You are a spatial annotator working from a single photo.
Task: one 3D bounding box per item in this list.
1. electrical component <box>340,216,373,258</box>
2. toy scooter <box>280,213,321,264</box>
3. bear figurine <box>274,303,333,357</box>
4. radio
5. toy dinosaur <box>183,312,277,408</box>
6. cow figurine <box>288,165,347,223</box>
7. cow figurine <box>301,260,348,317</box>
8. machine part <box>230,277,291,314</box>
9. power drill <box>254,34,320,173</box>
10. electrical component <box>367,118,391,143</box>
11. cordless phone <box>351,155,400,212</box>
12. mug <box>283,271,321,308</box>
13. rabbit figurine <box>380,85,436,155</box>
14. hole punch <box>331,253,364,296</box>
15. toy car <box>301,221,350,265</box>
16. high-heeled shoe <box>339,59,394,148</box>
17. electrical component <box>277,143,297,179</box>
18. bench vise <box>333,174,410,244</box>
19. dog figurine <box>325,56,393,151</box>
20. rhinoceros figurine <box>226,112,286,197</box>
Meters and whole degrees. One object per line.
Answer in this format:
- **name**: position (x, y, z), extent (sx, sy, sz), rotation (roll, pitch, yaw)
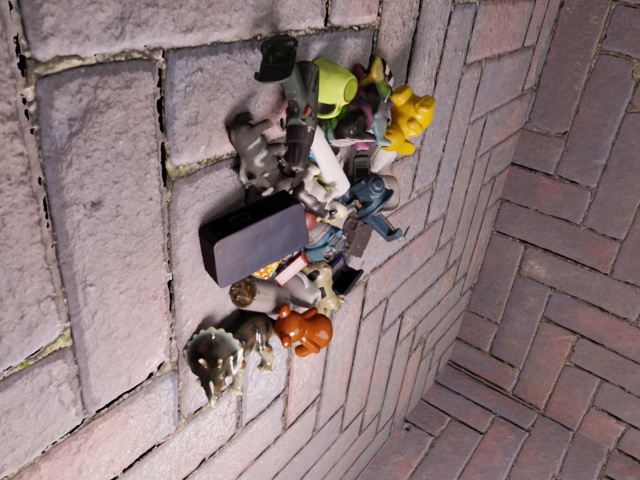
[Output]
- **electrical component**: position (0.111, -0.008, 1.651), extent (0.134, 0.058, 0.114), rotation (11, 105, -61)
- **toy scooter**: position (-0.072, -0.032, 1.297), extent (0.184, 0.075, 0.135), rotation (-57, 150, -5)
- **bear figurine**: position (-0.060, 0.227, 1.343), extent (0.195, 0.132, 0.120), rotation (13, 63, -49)
- **radio**: position (-0.138, -0.006, 1.138), extent (0.229, 0.073, 0.130), rotation (-28, 136, -25)
- **toy dinosaur**: position (-0.181, 0.245, 1.297), extent (0.405, 0.131, 0.192), rotation (-39, 145, -51)
- **cow figurine**: position (-0.003, -0.088, 1.256), extent (0.167, 0.068, 0.098), rotation (45, 61, -31)
- **cow figurine**: position (0.007, 0.134, 1.511), extent (0.085, 0.127, 0.194), rotation (-42, 143, -32)
- **machine part**: position (-0.142, 0.136, 1.307), extent (0.243, 0.079, 0.079), rotation (23, 92, -63)
- **power drill**: position (-0.052, -0.274, 1.042), extent (0.207, 0.086, 0.232), rotation (45, 49, -60)
- **electrical component**: position (0.153, -0.308, 1.471), extent (0.045, 0.078, 0.102), rotation (47, 70, -19)
- **cordless phone**: position (0.153, -0.167, 1.494), extent (0.184, 0.147, 0.089), rotation (87, 3, -48)
- **mug**: position (-0.049, 0.127, 1.427), extent (0.081, 0.107, 0.109), rotation (-37, 144, -44)
- **rabbit figurine**: position (0.208, -0.294, 1.407), extent (0.173, 0.122, 0.162), rotation (-50, 162, -21)
- **hole punch**: position (0.057, 0.113, 1.641), extent (0.142, 0.092, 0.116), rotation (-54, -174, -24)
- **toy car**: position (-0.003, -0.004, 1.396), extent (0.103, 0.162, 0.109), rotation (45, 72, -14)
- **high-heeled shoe**: position (0.112, -0.346, 1.354), extent (0.249, 0.086, 0.145), rotation (-50, 146, -35)
- **electrical component**: position (-0.068, -0.180, 1.234), extent (0.063, 0.021, 0.094), rotation (-61, 152, -9)
- **bench vise**: position (0.132, -0.074, 1.428), extent (0.223, 0.240, 0.129), rotation (-32, -165, 51)
- **dog figurine**: position (0.097, -0.327, 1.271), extent (0.191, 0.109, 0.219), rotation (4, 84, -39)
- **rhinoceros figurine**: position (-0.128, -0.166, 1.085), extent (0.112, 0.073, 0.190), rotation (-53, 150, -24)
